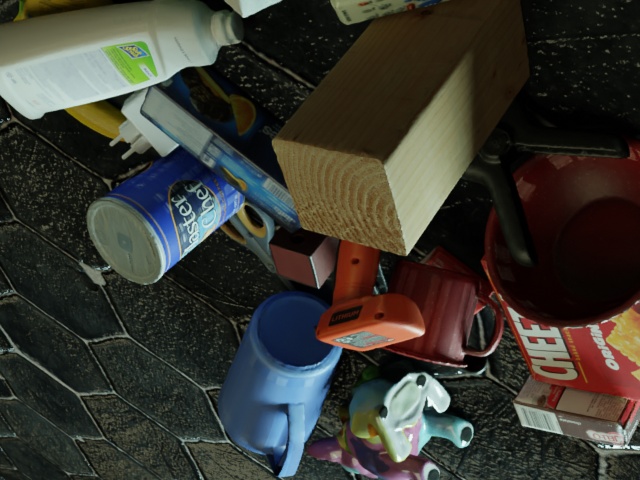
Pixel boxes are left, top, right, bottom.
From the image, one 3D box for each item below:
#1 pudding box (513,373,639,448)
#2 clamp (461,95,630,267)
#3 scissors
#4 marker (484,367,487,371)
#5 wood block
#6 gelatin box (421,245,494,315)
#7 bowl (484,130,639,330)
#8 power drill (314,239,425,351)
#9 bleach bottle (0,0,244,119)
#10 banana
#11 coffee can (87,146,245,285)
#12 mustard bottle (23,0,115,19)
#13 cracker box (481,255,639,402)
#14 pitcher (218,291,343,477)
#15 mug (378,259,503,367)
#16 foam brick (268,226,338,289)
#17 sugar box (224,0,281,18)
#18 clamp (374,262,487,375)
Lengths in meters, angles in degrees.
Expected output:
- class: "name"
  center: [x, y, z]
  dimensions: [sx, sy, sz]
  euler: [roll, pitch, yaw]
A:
- class: "pudding box"
  center: [0.252, 0.142, 1.010]
  dimensions: [0.114, 0.090, 0.039]
  euler: [7, 136, 40]
- class: "clamp"
  center: [0.141, -0.061, 0.839]
  dimensions: [0.172, 0.120, 0.039]
  euler: [34, 179, 32]
- class: "scissors"
  center: [-0.049, 0.017, 1.217]
  dimensions: [0.201, 0.016, 0.096]
  euler: [45, 148, -12]
- class: "marker"
  center: [0.128, 0.124, 1.177]
  dimensions: [0.121, 0.020, 0.020]
  euler: [14, 142, 33]
- class: "wood block"
  center: [0.066, -0.098, 0.772]
  dimensions: [0.091, 0.205, 0.090]
  euler: [15, 142, 32]
- class: "gelatin box"
  center: [0.124, 0.052, 1.076]
  dimensions: [0.073, 0.030, 0.089]
  euler: [38, 149, -1]
- class: "bowl"
  center: [0.212, -0.002, 0.834]
  dimensions: [0.162, 0.162, 0.055]
  euler: [6, 165, 41]
- class: "power drill"
  center: [0.058, -0.005, 0.935]
  dimensions: [0.057, 0.187, 0.185]
  euler: [18, 155, -29]
- class: "bleach bottle"
  center: [-0.187, -0.175, 0.996]
  dimensions: [0.251, 0.068, 0.102]
  euler: [-5, 153, 21]
- class: "banana"
  center: [-0.278, -0.175, 1.176]
  dimensions: [0.197, 0.037, 0.070]
  euler: [49, 148, -19]
- class: "coffee can"
  center: [-0.161, -0.034, 1.128]
  dimensions: [0.103, 0.140, 0.103]
  euler: [24, 136, 26]
- class: "mustard bottle"
  center: [-0.245, -0.225, 1.053]
  dimensions: [0.096, 0.058, 0.192]
  euler: [13, 147, -2]
- class: "cracker box"
  center: [0.264, 0.065, 0.916]
  dimensions: [0.214, 0.072, 0.164]
  euler: [6, 136, 41]
- class: "pitcher"
  center: [-0.043, 0.168, 1.276]
  dimensions: [0.149, 0.144, 0.243]
  euler: [37, 151, 10]
- class: "mug"
  center: [0.110, 0.068, 0.970]
  dimensions: [0.117, 0.081, 0.093]
  euler: [15, -179, 25]
- class: "foam brick"
  center: [-0.007, 0.001, 1.098]
  dimensions: [0.053, 0.078, 0.051]
  euler: [16, 142, 28]
- class: "sugar box"
  center: [-0.095, -0.256, 0.820]
  dimensions: [0.176, 0.048, 0.093]
  euler: [49, 158, 35]
- class: "clamp"
  center: [0.065, 0.074, 1.112]
  dimensions: [0.164, 0.036, 0.210]
  euler: [44, 164, -19]
